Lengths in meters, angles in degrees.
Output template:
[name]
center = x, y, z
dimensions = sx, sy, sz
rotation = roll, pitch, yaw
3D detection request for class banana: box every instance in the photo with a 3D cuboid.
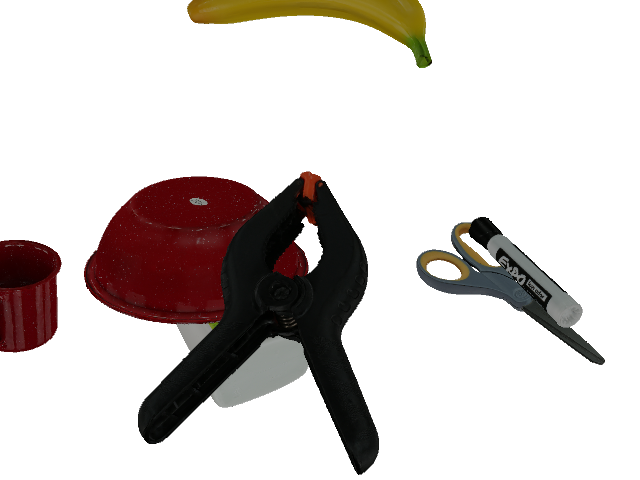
[banana]
center = -0.002, -0.179, 0.810
dimensions = 0.198, 0.069, 0.037
rotation = 13, -39, 18

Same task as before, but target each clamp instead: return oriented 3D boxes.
[clamp]
center = -0.010, 0.042, 0.556
dimensions = 0.120, 0.171, 0.039
rotation = 17, -28, 10

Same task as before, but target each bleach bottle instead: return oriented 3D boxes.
[bleach bottle]
center = -0.110, 0.046, 1.014
dimensions = 0.102, 0.068, 0.251
rotation = -18, 42, -24

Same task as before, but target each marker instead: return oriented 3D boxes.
[marker]
center = 0.139, 0.018, 0.740
dimensions = 0.020, 0.020, 0.121
rotation = 0, 31, -28

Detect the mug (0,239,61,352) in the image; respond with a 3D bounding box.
[mug]
center = -0.307, 0.063, 1.055
dimensions = 0.093, 0.081, 0.117
rotation = 9, 31, 4

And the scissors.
[scissors]
center = 0.157, 0.053, 0.948
dimensions = 0.096, 0.016, 0.202
rotation = -17, 44, -13

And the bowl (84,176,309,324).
[bowl]
center = -0.088, -0.003, 0.762
dimensions = 0.162, 0.055, 0.162
rotation = 1, 26, -1
